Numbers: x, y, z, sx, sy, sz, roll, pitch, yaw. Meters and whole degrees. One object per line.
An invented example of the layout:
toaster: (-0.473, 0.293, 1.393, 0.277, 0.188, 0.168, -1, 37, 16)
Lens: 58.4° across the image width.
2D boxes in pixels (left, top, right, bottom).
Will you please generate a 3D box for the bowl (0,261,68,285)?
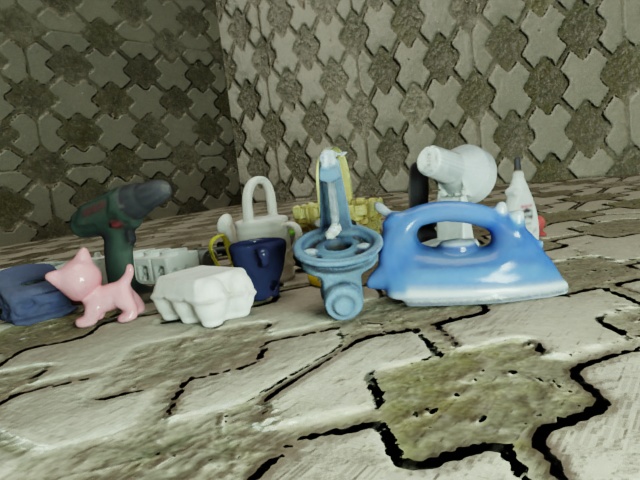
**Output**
bowl: (-0.552, 0.090, 1.073, 0.167, 0.075, 0.167, -6, 7, 1)

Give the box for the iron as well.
iron: (0.193, 0.009, 0.774, 0.257, 0.141, 0.119, -4, 8, 16)

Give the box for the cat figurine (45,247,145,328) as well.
cat figurine: (-0.345, 0.069, 0.880, 0.128, 0.118, 0.067, -7, 8, -4)

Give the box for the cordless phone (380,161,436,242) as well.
cordless phone: (0.199, -0.082, 1.289, 0.148, 0.185, 0.093, -14, 10, -43)

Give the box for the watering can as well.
watering can: (-0.114, -0.020, 1.060, 0.172, 0.194, 0.101, -5, 8, 9)

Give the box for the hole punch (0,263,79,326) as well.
hole punch: (-0.478, 0.088, 0.961, 0.100, 0.091, 0.109, 1, 11, 44)

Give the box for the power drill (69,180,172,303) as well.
power drill: (-0.339, 0.006, 1.009, 0.228, 0.208, 0.076, -3, 9, 27)

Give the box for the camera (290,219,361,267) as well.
camera: (0.010, 0.004, 1.128, 0.136, 0.101, 0.143, -4, 8, 16)

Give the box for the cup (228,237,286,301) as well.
cup: (-0.091, 0.049, 0.899, 0.092, 0.095, 0.117, -9, 8, -14)

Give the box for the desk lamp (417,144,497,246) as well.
desk lamp: (0.260, -0.083, 1.134, 0.117, 0.213, 0.204, 1, 10, 43)

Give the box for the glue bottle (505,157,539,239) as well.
glue bottle: (0.392, -0.077, 1.127, 0.078, 0.173, 0.037, -12, 9, -35)

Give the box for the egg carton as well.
egg carton: (-0.169, 0.079, 0.834, 0.149, 0.069, 0.107, 0, 10, 41)

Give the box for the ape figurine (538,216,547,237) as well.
ape figurine: (0.432, -0.051, 1.209, 0.076, 0.092, 0.078, -7, 8, -1)

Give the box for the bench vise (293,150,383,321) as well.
bench vise: (0.011, -0.014, 0.801, 0.122, 0.220, 0.207, -9, 8, -16)

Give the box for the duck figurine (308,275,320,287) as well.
duck figurine: (0.014, 0.030, 0.984, 0.077, 0.086, 0.104, -7, 8, 0)
